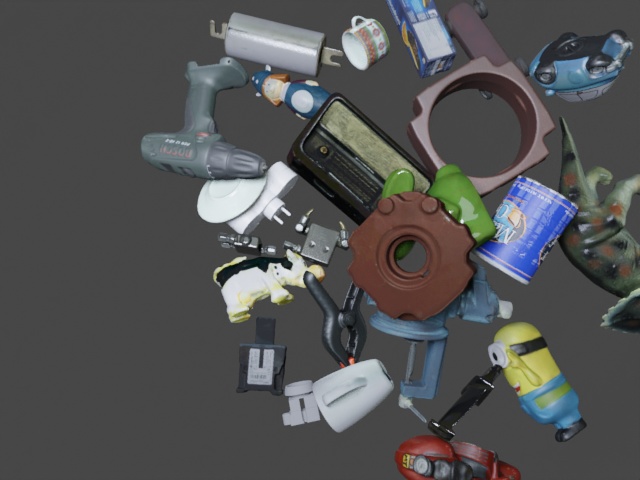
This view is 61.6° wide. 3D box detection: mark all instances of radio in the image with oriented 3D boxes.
[{"bbox_3d":[0.064,-0.113,0.877,0.229,0.073,0.131,40,79,-3],"label":"radio"}]

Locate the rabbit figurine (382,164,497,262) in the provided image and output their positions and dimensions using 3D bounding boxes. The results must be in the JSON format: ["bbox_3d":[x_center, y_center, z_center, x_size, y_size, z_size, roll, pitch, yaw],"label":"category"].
[{"bbox_3d":[0.148,-0.032,0.794,0.170,0.121,0.159,-24,94,0],"label":"rabbit figurine"}]

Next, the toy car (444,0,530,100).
[{"bbox_3d":[0.294,-0.342,0.970,0.089,0.053,0.202,-32,79,7],"label":"toy car"}]

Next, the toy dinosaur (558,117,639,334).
[{"bbox_3d":[0.461,0.002,0.861,0.192,0.131,0.405,-36,73,-10],"label":"toy dinosaur"}]

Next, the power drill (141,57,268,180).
[{"bbox_3d":[-0.175,-0.194,0.891,0.232,0.086,0.207,2,76,21],"label":"power drill"}]

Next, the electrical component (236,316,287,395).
[{"bbox_3d":[-0.087,0.178,0.835,0.075,0.047,0.119,7,78,0],"label":"electrical component"}]

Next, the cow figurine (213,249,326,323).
[{"bbox_3d":[-0.080,0.059,0.858,0.167,0.068,0.098,-22,72,-8],"label":"cow figurine"}]

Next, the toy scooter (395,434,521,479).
[{"bbox_3d":[0.202,0.326,0.760,0.184,0.135,0.075,9,78,2],"label":"toy scooter"}]

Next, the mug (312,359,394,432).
[{"bbox_3d":[0.049,0.217,0.788,0.107,0.109,0.081,-32,59,3],"label":"mug"}]

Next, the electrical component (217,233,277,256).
[{"bbox_3d":[-0.116,0.007,0.868,0.094,0.063,0.021,11,76,0],"label":"electrical component"}]

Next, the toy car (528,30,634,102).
[{"bbox_3d":[0.456,-0.294,0.932,0.109,0.162,0.102,-53,127,-18],"label":"toy car"}]

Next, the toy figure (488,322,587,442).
[{"bbox_3d":[0.332,0.211,0.820,0.089,0.082,0.180,-26,70,-26],"label":"toy figure"}]

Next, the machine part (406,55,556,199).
[{"bbox_3d":[0.262,-0.182,0.895,0.201,0.087,0.201,-32,87,3],"label":"machine part"}]

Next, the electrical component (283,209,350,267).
[{"bbox_3d":[-0.001,-0.001,0.883,0.102,0.045,0.078,26,76,5],"label":"electrical component"}]

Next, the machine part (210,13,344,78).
[{"bbox_3d":[-0.078,-0.343,0.951,0.243,0.079,0.079,13,76,2],"label":"machine part"}]

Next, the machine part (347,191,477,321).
[{"bbox_3d":[0.123,0.023,0.732,0.180,0.056,0.179,1,93,18],"label":"machine part"}]

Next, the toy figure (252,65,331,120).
[{"bbox_3d":[-0.050,-0.256,0.937,0.154,0.058,0.064,22,87,3],"label":"toy figure"}]

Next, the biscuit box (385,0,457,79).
[{"bbox_3d":[0.177,-0.399,0.977,0.059,0.062,0.202,-19,77,-5],"label":"biscuit box"}]

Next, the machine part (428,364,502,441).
[{"bbox_3d":[0.216,0.241,0.794,0.139,0.084,0.039,-33,70,-31],"label":"machine part"}]

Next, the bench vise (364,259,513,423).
[{"bbox_3d":[0.171,0.142,0.819,0.224,0.129,0.240,7,96,-7],"label":"bench vise"}]
